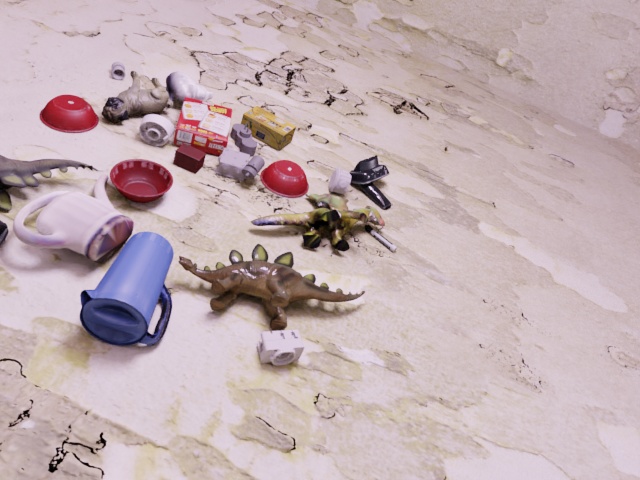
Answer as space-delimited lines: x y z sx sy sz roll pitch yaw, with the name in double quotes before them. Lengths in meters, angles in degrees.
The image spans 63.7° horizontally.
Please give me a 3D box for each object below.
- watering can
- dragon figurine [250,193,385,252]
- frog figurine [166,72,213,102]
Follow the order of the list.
"watering can" -0.543 -0.062 1.224 0.225 0.102 0.354 26 30 4
"dragon figurine" 0.005 -0.077 1.528 0.410 0.120 0.247 8 23 -9
"frog figurine" -0.451 -0.522 1.788 0.160 0.121 0.139 -6 21 -17
